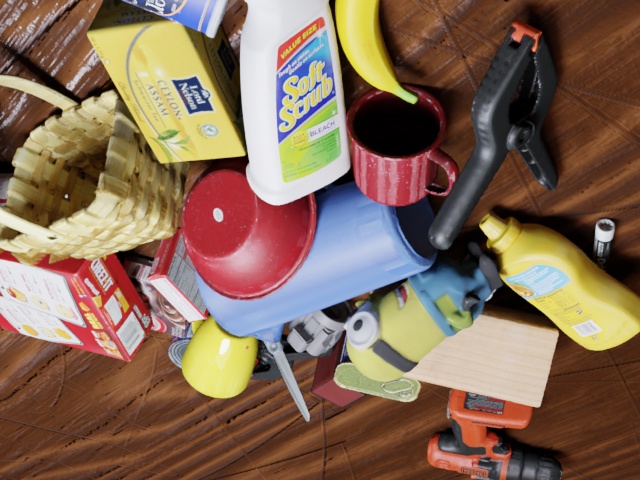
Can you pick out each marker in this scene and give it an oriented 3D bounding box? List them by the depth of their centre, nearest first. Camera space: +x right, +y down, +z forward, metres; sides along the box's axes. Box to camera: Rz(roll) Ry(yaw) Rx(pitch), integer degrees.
[{"bbox_3d":[0.296,0.024,1.126,0.020,0.020,0.121,5,141,12],"label":"marker"}]

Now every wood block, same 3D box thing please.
[{"bbox_3d":[0.151,0.113,1.200,0.206,0.091,0.090,13,98,2],"label":"wood block"}]

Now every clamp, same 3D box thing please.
[{"bbox_3d":[0.161,-0.092,0.949,0.036,0.164,0.210,38,147,35],"label":"clamp"},{"bbox_3d":[-0.068,0.129,1.357,0.120,0.039,0.172,44,138,-8],"label":"clamp"}]

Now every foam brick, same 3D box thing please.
[{"bbox_3d":[0.029,0.161,1.334,0.053,0.078,0.051,28,139,-21],"label":"foam brick"}]

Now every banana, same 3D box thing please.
[{"bbox_3d":[0.046,-0.199,0.915,0.070,0.037,0.198,1,140,10],"label":"banana"}]

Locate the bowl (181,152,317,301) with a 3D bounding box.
[{"bbox_3d":[-0.085,-0.021,1.073,0.162,0.162,0.055,-12,165,30],"label":"bowl"}]

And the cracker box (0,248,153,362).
[{"bbox_3d":[-0.324,0.053,1.283,0.214,0.072,0.164,10,142,28],"label":"cracker box"}]

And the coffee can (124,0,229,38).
[{"bbox_3d":[-0.134,-0.239,0.868,0.140,0.102,0.103,21,142,-8],"label":"coffee can"}]

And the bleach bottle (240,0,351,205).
[{"bbox_3d":[-0.032,-0.153,0.947,0.102,0.068,0.251,-26,137,-16],"label":"bleach bottle"}]

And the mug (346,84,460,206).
[{"bbox_3d":[0.081,-0.080,1.001,0.117,0.093,0.081,31,152,22],"label":"mug"}]

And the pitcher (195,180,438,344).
[{"bbox_3d":[-0.007,0.001,1.120,0.243,0.145,0.149,-19,143,30],"label":"pitcher"}]

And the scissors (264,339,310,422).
[{"bbox_3d":[-0.043,0.105,1.244,0.096,0.016,0.202,-43,79,18],"label":"scissors"}]

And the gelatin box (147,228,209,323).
[{"bbox_3d":[-0.158,0.041,1.247,0.030,0.073,0.089,-13,135,30],"label":"gelatin box"}]

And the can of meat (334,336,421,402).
[{"bbox_3d":[0.075,0.138,1.286,0.102,0.084,0.057,13,142,2],"label":"can of meat"}]

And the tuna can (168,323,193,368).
[{"bbox_3d":[-0.154,0.143,1.405,0.086,0.033,0.086,9,142,7],"label":"tuna can"}]

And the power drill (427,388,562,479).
[{"bbox_3d":[0.235,0.262,1.410,0.184,0.057,0.188,7,141,9],"label":"power drill"}]

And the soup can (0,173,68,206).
[{"bbox_3d":[-0.347,-0.043,1.207,0.102,0.068,0.068,0,140,18],"label":"soup can"}]

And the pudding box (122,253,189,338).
[{"bbox_3d":[-0.205,0.071,1.327,0.090,0.039,0.114,14,142,1],"label":"pudding box"}]

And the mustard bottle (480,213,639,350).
[{"bbox_3d":[0.243,0.037,1.112,0.191,0.058,0.096,38,152,-11],"label":"mustard bottle"}]
